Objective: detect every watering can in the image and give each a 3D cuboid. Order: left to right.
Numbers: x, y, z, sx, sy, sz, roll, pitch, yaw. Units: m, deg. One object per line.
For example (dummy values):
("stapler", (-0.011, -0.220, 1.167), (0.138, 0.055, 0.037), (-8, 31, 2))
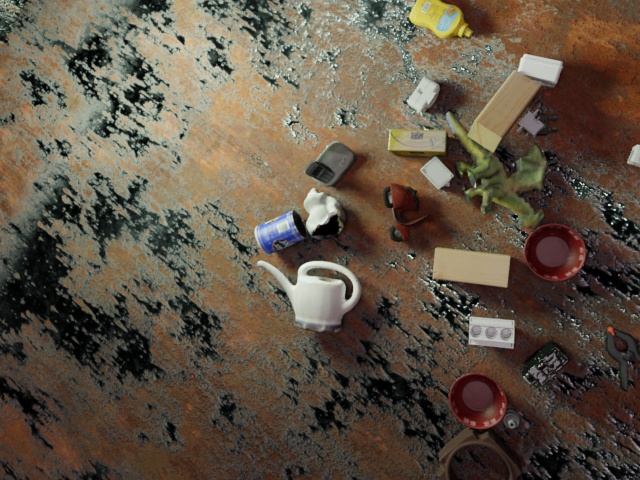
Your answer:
("watering can", (-0.041, 0.175, 1.633), (0.348, 0.104, 0.224), (5, 91, 16))

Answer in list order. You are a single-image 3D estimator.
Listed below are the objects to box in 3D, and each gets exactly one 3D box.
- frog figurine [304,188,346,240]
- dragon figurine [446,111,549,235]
("frog figurine", (0.005, -0.083, 1.646), (0.136, 0.122, 0.162), (-55, 40, 18))
("dragon figurine", (0.532, -0.208, 1.493), (0.243, 0.122, 0.412), (-14, 86, -1))
